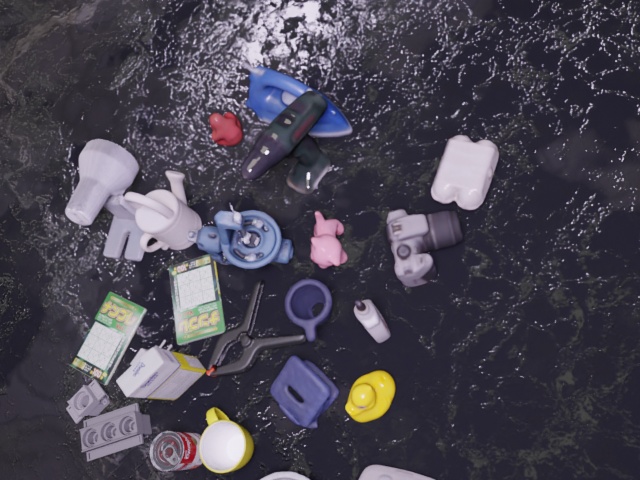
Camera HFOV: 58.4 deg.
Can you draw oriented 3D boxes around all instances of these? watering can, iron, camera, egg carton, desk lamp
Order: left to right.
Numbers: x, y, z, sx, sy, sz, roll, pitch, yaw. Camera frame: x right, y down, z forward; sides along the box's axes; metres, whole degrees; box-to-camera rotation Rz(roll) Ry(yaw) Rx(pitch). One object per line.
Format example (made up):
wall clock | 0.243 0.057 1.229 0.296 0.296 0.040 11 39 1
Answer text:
desk lamp | -0.450 -0.083 1.238 0.117 0.214 0.203 4 72 17
watering can | -0.336 -0.063 1.209 0.100 0.194 0.173 -3 70 15
iron | -0.052 -0.312 1.250 0.257 0.142 0.119 25 79 22
camera | 0.201 0.000 1.086 0.136 0.101 0.143 -13 67 11
egg carton | 0.286 -0.133 1.128 0.107 0.069 0.150 15 75 20

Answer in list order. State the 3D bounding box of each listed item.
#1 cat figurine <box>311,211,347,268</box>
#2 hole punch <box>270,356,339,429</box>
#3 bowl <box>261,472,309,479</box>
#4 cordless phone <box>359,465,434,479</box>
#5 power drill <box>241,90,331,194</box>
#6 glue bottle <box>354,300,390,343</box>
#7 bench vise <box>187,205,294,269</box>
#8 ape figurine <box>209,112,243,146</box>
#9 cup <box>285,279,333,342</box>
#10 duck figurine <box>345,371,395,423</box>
cat figurine | 0.010 0.004 1.129 0.067 0.118 0.128 -15 67 10
hole punch | -0.032 0.282 1.054 0.108 0.091 0.101 39 85 24
bowl | -0.051 0.490 0.993 0.167 0.075 0.167 -5 69 14
cordless phone | 0.119 0.418 0.910 0.147 0.185 0.094 5 72 18
power drill | -0.054 -0.179 1.164 0.075 0.209 0.230 29 80 23
glue bottle | 0.086 0.135 1.029 0.037 0.173 0.078 -33 65 2
bench vise | -0.176 0.001 1.127 0.207 0.220 0.121 -13 67 11
ape figurine | -0.221 -0.259 1.305 0.078 0.092 0.076 -42 65 -2
cup | -0.010 0.142 1.097 0.091 0.095 0.117 -11 68 12
duck figurine | 0.086 0.277 1.025 0.104 0.086 0.077 -45 65 -3
